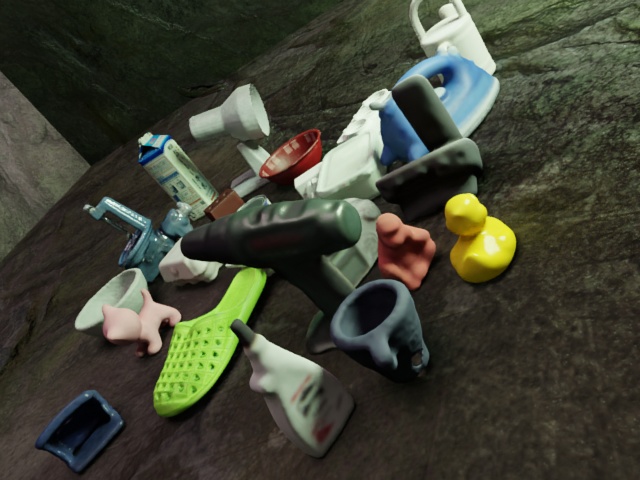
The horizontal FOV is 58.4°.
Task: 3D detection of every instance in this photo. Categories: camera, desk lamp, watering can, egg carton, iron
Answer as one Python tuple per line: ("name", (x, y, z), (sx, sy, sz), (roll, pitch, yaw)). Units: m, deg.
("camera", (0.008, 0.003, 0.828), (0.143, 0.101, 0.136), (-49, 28, -22))
("desk lamp", (-0.184, -0.226, 1.318), (0.203, 0.214, 0.118), (-29, 27, 17))
("watering can", (0.234, -0.376, 1.053), (0.101, 0.194, 0.172), (-31, 27, 14))
("egg carton", (-0.250, 0.040, 1.133), (0.149, 0.069, 0.107), (-12, 36, 43))
("iron", (0.189, -0.236, 0.942), (0.259, 0.142, 0.118), (-47, 27, -17))

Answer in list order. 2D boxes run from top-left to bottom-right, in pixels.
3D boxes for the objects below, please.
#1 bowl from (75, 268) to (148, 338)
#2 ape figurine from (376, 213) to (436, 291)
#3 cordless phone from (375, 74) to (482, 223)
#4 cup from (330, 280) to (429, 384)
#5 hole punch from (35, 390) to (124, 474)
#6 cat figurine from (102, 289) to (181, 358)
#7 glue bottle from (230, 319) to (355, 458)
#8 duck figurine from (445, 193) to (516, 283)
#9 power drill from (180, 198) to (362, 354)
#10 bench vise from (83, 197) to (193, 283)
("bowl", (-0.407, 0.140, 1.163), (0.167, 0.075, 0.167), (-29, 27, 17))
("ape figurine", (0.099, 0.007, 0.715), (0.078, 0.092, 0.076), (-34, 26, 7))
("cordless phone", (0.129, -0.130, 0.794), (0.147, 0.185, 0.094), (-26, 28, 23))
("cup", (0.073, 0.108, 0.579), (0.091, 0.095, 0.117), (-33, 26, 10))
("hole punch", (-0.372, 0.281, 0.869), (0.109, 0.091, 0.100), (-49, 28, -21))
("cat figurine", (-0.324, 0.143, 1.002), (0.067, 0.118, 0.128), (-16, 34, 38))
("glue bottle", (-0.035, 0.140, 0.574), (0.037, 0.173, 0.078), (-5, 41, 48))
("duck figurine", (0.173, -0.010, 0.655), (0.077, 0.086, 0.104), (-21, 30, 30))
("power drill", (-0.032, 0.041, 0.691), (0.229, 0.209, 0.075), (-21, 31, 32))
("bench vise", (-0.387, -0.031, 1.249), (0.207, 0.220, 0.121), (-44, 26, -12))
